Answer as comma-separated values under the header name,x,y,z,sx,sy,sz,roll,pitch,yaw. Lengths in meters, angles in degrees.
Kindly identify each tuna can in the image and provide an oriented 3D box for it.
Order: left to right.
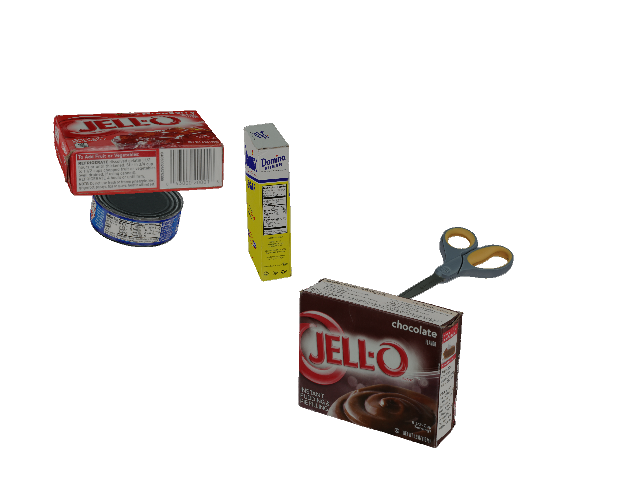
name,x,y,z,sx,sy,sz,roll,pitch,yaw
tuna can,-0.175,-0.029,1.016,0.086,0.034,0.086,12,29,-7

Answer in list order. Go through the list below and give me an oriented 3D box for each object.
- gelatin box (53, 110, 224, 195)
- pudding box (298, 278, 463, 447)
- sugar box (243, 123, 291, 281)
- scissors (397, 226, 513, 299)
name,x,y,z,sx,sy,sz,roll,pitch,yaw
gelatin box,-0.107,-0.053,0.623,0.089,0.030,0.073,-4,23,-18
pudding box,0.039,0.082,0.736,0.114,0.090,0.039,11,23,28
sugar box,-0.066,-0.048,1.328,0.048,0.176,0.093,-9,25,-12
scissors,0.133,0.026,1.214,0.201,0.016,0.096,-11,41,-33
